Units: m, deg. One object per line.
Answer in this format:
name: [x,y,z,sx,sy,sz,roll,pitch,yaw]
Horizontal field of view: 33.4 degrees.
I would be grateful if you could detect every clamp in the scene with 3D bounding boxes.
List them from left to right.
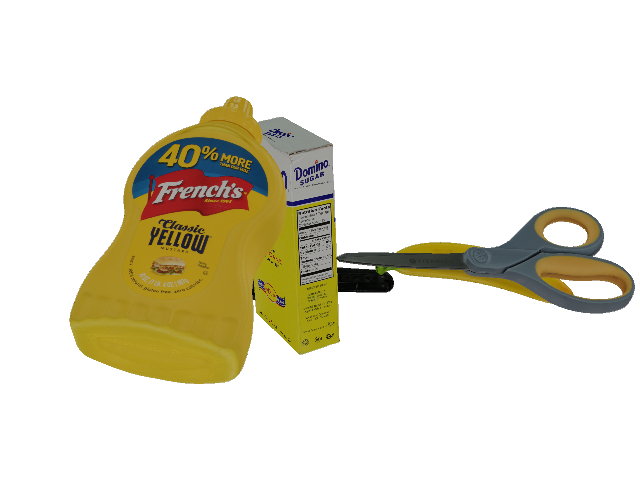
clamp: [-0.046,0.050,1.173,0.210,0.036,0.164,17,31,25]

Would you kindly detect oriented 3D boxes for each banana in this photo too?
banana: [0.158,0.033,1.093,0.198,0.037,0.069,7,37,10]

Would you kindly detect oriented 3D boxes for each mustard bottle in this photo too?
mustard bottle: [-0.071,-0.012,0.628,0.096,0.191,0.058,8,-37,9]

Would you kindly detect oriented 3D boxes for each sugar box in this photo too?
sugar box: [-0.025,-0.005,0.881,0.048,0.176,0.093,-16,26,-23]

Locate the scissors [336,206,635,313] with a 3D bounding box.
scissors: [0.116,0.002,0.730,0.201,0.096,0.016,13,-43,0]
